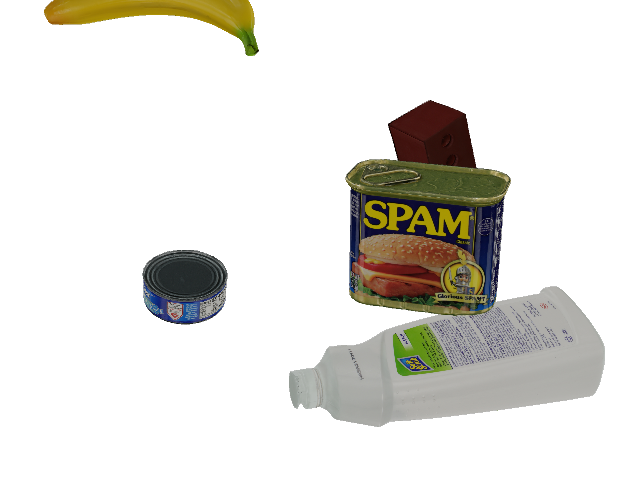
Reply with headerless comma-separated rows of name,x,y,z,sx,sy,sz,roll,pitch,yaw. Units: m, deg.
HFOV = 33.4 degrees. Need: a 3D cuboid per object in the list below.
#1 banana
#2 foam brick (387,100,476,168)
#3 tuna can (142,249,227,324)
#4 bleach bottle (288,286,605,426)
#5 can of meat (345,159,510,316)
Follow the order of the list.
banana,-0.137,-0.201,0.909,0.198,0.069,0.037,10,-42,16
foam brick,0.104,-0.079,0.973,0.053,0.078,0.051,-33,37,-20
tuna can,-0.138,0.047,1.091,0.086,0.034,0.086,4,35,-3
bleach bottle,0.096,0.098,0.866,0.250,0.068,0.103,-6,32,-15
can of meat,0.068,-0.002,0.691,0.102,0.084,0.057,7,23,16
